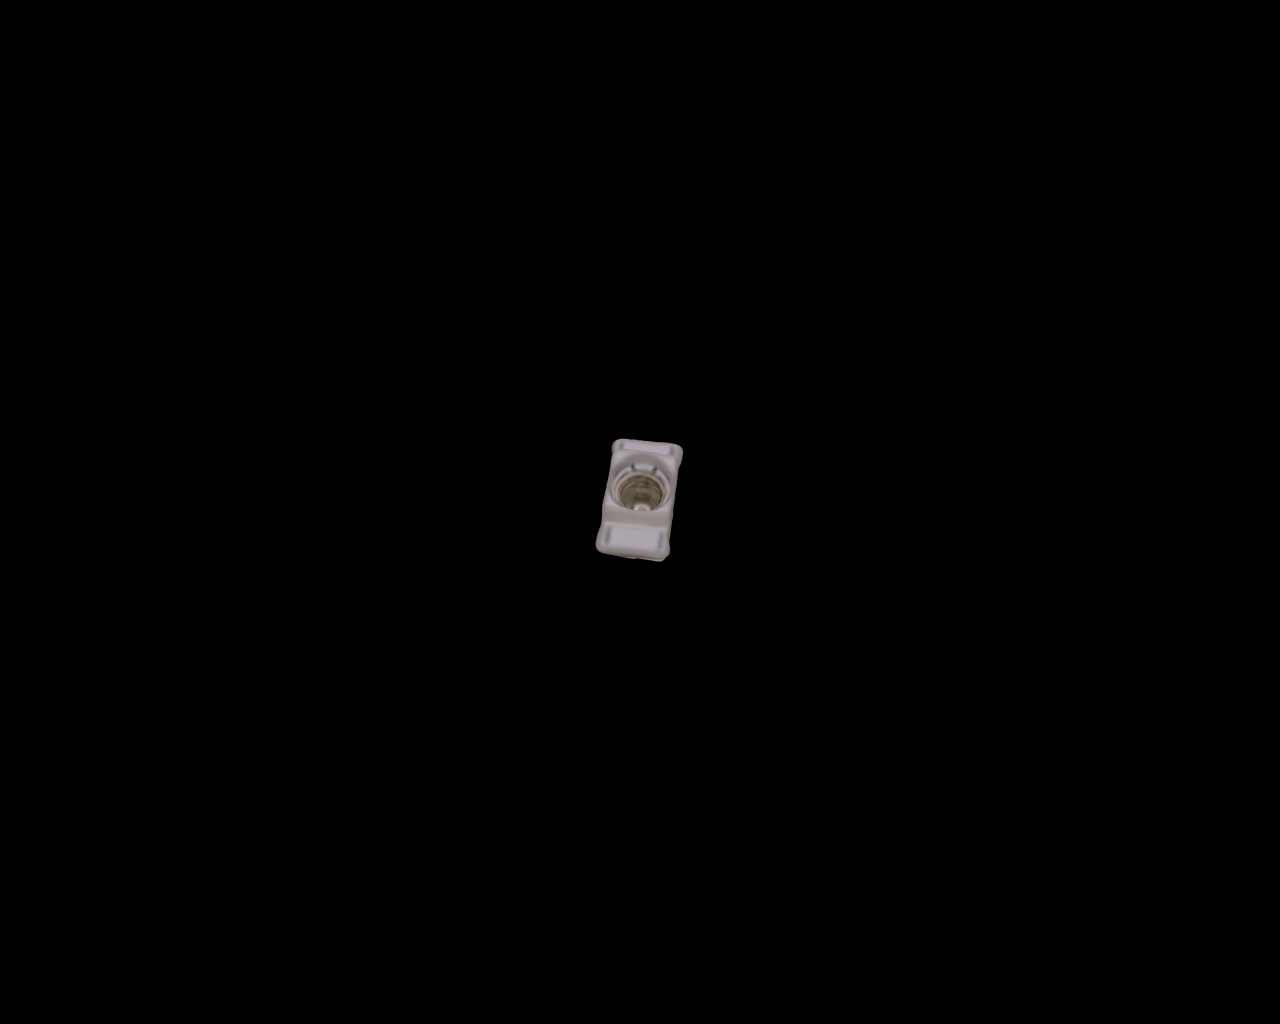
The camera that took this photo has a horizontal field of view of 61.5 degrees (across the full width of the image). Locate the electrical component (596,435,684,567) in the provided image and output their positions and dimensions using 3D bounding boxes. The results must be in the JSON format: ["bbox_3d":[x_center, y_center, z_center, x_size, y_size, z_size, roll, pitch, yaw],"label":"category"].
[{"bbox_3d":[0.001,-0.003,0.650,0.042,0.081,0.063,7,-32,5],"label":"electrical component"}]
